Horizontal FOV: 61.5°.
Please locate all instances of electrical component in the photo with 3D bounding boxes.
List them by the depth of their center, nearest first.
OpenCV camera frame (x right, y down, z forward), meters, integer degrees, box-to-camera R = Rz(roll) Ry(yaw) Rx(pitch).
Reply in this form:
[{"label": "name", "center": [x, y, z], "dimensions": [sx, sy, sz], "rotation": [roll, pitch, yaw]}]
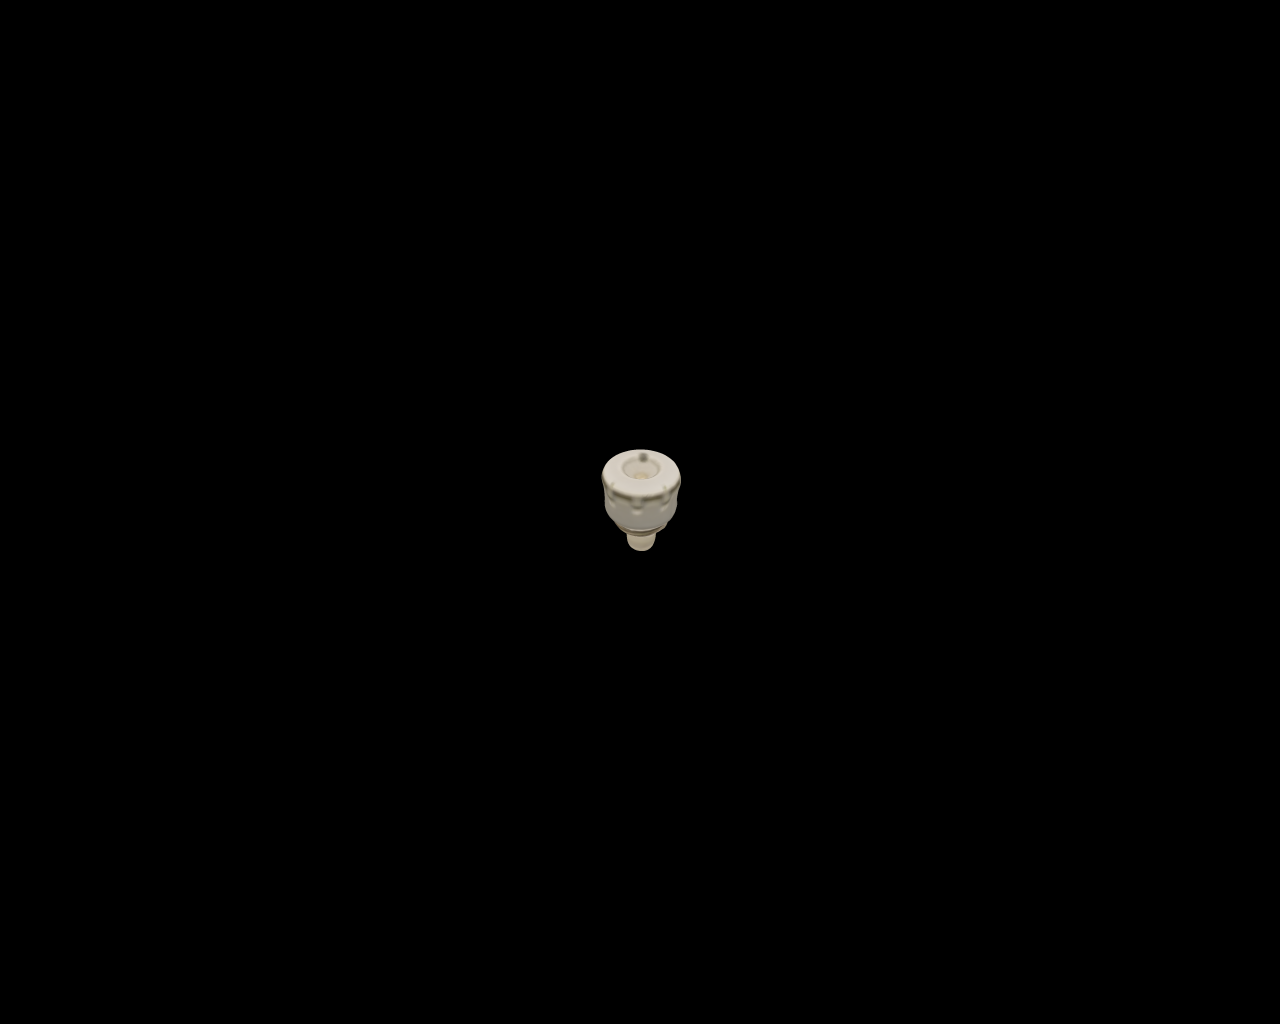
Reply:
[{"label": "electrical component", "center": [0.001, -0.003, 0.650], "dimensions": [0.048, 0.062, 0.048], "rotation": [0, 38, 0]}]
